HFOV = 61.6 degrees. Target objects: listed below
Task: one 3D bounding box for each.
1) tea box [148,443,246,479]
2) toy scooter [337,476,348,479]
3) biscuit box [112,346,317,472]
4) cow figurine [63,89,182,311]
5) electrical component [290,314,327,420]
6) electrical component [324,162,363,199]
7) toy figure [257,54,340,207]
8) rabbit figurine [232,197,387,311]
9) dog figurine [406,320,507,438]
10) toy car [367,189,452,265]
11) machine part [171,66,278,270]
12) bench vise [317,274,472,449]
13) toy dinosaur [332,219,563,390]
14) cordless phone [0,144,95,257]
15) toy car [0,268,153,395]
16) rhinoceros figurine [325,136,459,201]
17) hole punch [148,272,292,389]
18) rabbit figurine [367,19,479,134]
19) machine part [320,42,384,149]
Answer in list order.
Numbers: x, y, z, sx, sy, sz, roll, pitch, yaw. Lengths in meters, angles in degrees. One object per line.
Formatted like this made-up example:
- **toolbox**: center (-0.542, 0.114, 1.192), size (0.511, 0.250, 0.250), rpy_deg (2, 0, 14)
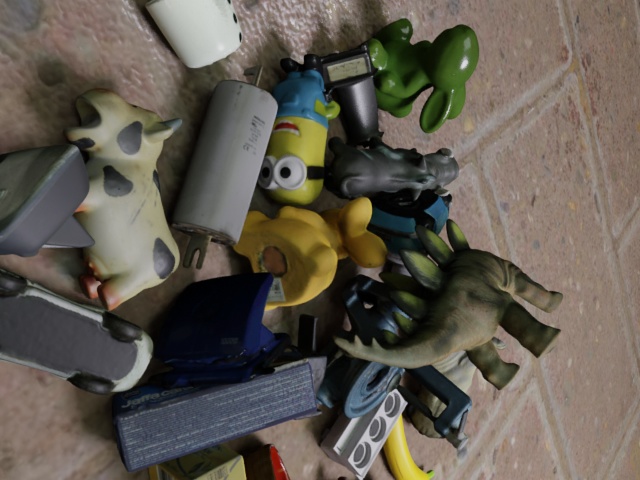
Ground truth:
- **tea box**: center (-0.123, 0.305, 0.572), size (0.068, 0.098, 0.169), rpy_deg (-14, 102, -40)
- **toy scooter**: center (0.040, 0.402, 0.735), size (0.184, 0.075, 0.135), rpy_deg (-54, 124, -31)
- **biscuit box**: center (-0.109, 0.171, 0.563), size (0.203, 0.059, 0.062), rpy_deg (-11, 99, -20)
- **cow figurine**: center (-0.187, -0.046, 0.516), size (0.127, 0.086, 0.194), rpy_deg (-25, 110, -40)
- **electrical component**: center (-0.030, 0.154, 0.667), size (0.047, 0.075, 0.119), rpy_deg (5, 92, -42)
- **electrical component**: center (0.035, -0.094, 0.756), size (0.094, 0.021, 0.063), rpy_deg (35, 68, -36)
- **toy figure**: center (-0.024, -0.131, 0.664), size (0.089, 0.082, 0.180), rpy_deg (16, 78, -39)
- **rabbit figurine**: center (-0.001, -0.002, 0.658), size (0.173, 0.162, 0.121), rpy_deg (-26, 96, -57)
- **dog figurine**: center (0.172, 0.200, 0.845), size (0.172, 0.121, 0.190), rpy_deg (35, 84, -2)
- **toy car**: center (0.128, -0.018, 0.798), size (0.161, 0.109, 0.102), rpy_deg (-36, 138, -48)
- **machine part**: center (-0.103, -0.084, 0.594), size (0.079, 0.079, 0.243), rpy_deg (26, 74, -39)
- **bench vise**: center (0.105, 0.159, 0.694), size (0.224, 0.241, 0.128), rpy_deg (-39, 144, -19)
- **toy dinosaur**: center (0.168, 0.075, 0.630), size (0.105, 0.199, 0.471), rpy_deg (-57, 164, 23)
- **cordless phone**: center (-0.249, -0.079, 0.420), size (0.088, 0.147, 0.184), rpy_deg (-4, 92, -58)
- **toy car**: center (-0.247, 0.083, 0.486), size (0.201, 0.056, 0.073), rpy_deg (33, 76, -36)
- **rhinoceros figurine**: center (0.096, -0.095, 0.708), size (0.190, 0.112, 0.073), rpy_deg (-5, 108, -29)
- **hole punch**: center (-0.103, 0.093, 0.559), size (0.116, 0.142, 0.092), rpy_deg (-40, 121, -67)
- **rabbit figurine**: center (0.144, -0.231, 0.751), size (0.121, 0.170, 0.159), rpy_deg (-35, 112, -35)
- **machine part**: center (0.049, -0.193, 0.739), size (0.039, 0.084, 0.138), rpy_deg (-93, 164, -60)
